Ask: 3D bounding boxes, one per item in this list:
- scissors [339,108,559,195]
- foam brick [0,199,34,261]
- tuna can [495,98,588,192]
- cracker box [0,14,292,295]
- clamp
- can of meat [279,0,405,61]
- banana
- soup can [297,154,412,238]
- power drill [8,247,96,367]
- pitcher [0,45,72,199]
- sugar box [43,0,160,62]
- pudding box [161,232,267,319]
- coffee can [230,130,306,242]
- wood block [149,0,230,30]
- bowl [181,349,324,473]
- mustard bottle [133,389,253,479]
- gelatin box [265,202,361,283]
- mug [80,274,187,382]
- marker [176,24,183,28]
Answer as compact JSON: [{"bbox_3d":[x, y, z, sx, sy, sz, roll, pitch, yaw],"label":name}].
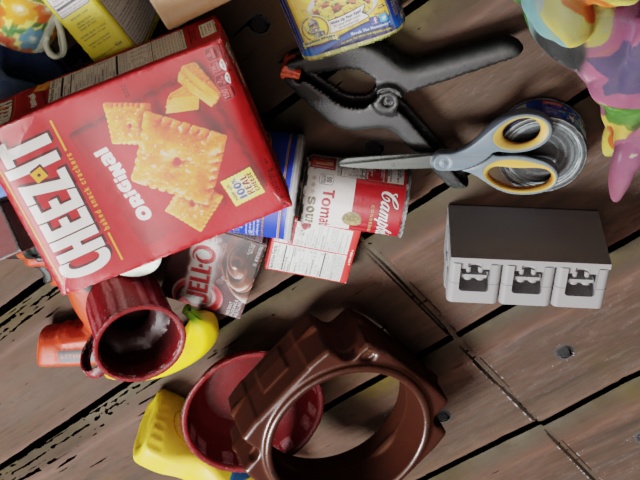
[{"bbox_3d":[0.125,-0.089,0.978,0.201,0.016,0.096,11,125,-2],"label":"scissors"},{"bbox_3d":[-0.302,-0.010,1.025,0.053,0.078,0.051,-22,95,11],"label":"foam brick"},{"bbox_3d":[0.207,-0.088,1.000,0.086,0.033,0.086,4,127,6],"label":"tuna can"},{"bbox_3d":[-0.151,-0.068,0.890,0.213,0.072,0.164,-22,119,0],"label":"cracker box"},{"bbox_3d":[0.067,-0.127,0.984,0.210,0.036,0.165,8,128,0],"label":"clamp"},{"bbox_3d":[0.016,-0.211,0.915,0.102,0.057,0.084,-14,125,15],"label":"can of meat"},{"bbox_3d":[-0.165,0.117,1.172,0.069,0.037,0.198,28,138,-24],"label":"banana"},{"bbox_3d":[0.033,-0.043,1.030,0.102,0.068,0.068,9,126,0],"label":"soup can"},{"bbox_3d":[-0.284,0.049,1.131,0.184,0.057,0.188,-2,126,6],"label":"power drill"},{"bbox_3d":[-0.348,-0.090,0.991,0.243,0.144,0.149,-23,99,24],"label":"pitcher"},{"bbox_3d":[-0.211,-0.231,0.898,0.048,0.093,0.176,-29,118,23],"label":"sugar box"},{"bbox_3d":[-0.110,0.022,1.107,0.090,0.039,0.114,17,126,-7],"label":"pudding box"},{"bbox_3d":[-0.089,-0.058,1.007,0.140,0.102,0.103,8,126,-1],"label":"coffee can"},{"bbox_3d":[-0.050,-0.265,0.860,0.206,0.090,0.090,-21,121,19],"label":"wood block"},{"bbox_3d":[-0.080,0.180,1.193,0.162,0.055,0.162,-8,119,-14],"label":"bowl"},{"bbox_3d":[-0.118,0.252,1.241,0.191,0.096,0.058,28,125,-15],"label":"mustard bottle"},{"bbox_3d":[-0.007,0.001,1.089,0.089,0.030,0.073,11,128,-4],"label":"gelatin box"},{"bbox_3d":[-0.198,0.091,1.077,0.117,0.081,0.093,-45,127,9],"label":"mug"},{"bbox_3d":[-0.153,-0.240,0.931,0.020,0.020,0.121,-22,121,19],"label":"marker"}]
